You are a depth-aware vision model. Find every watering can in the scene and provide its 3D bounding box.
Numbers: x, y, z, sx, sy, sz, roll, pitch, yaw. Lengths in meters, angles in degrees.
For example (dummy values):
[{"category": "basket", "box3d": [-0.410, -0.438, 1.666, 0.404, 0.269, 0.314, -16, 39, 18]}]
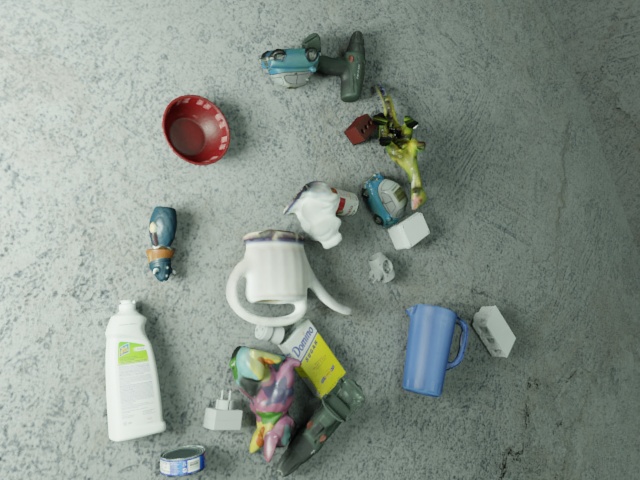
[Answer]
[{"category": "watering can", "box3d": [-0.066, 0.088, 1.220, 0.347, 0.226, 0.103, 5, -14, -38]}]

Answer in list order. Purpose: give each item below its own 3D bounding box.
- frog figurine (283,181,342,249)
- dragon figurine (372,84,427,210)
[{"category": "frog figurine", "box3d": [0.004, -0.065, 1.287, 0.159, 0.135, 0.125, 41, 27, -4]}, {"category": "dragon figurine", "box3d": [0.243, -0.264, 1.535, 0.122, 0.420, 0.237, -15, -39, 9]}]
